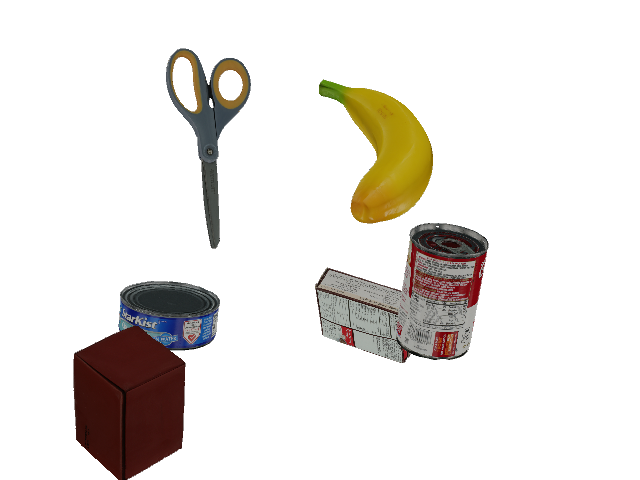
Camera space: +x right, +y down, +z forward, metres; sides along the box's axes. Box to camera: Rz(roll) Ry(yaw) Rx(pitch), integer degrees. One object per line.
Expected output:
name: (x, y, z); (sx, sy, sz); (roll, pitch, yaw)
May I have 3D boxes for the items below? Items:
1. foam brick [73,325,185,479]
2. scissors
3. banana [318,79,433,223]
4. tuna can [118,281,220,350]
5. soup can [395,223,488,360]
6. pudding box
foam brick: (-0.125, 0.105, 0.696); (0.053, 0.078, 0.051); (32, 40, 33)
scissors: (-0.098, -0.100, 1.076); (0.096, 0.202, 0.016); (-18, -2, -24)
banana: (0.042, -0.059, 0.722); (0.069, 0.037, 0.198); (-3, 29, -6)
tuna can: (-0.131, 0.064, 0.922); (0.086, 0.034, 0.086); (7, 15, -2)
soup can: (0.104, 0.045, 0.927); (0.068, 0.102, 0.068); (5, 23, -2)
pudding box: (0.053, 0.087, 1.245); (0.114, 0.090, 0.039); (15, 48, 22)
